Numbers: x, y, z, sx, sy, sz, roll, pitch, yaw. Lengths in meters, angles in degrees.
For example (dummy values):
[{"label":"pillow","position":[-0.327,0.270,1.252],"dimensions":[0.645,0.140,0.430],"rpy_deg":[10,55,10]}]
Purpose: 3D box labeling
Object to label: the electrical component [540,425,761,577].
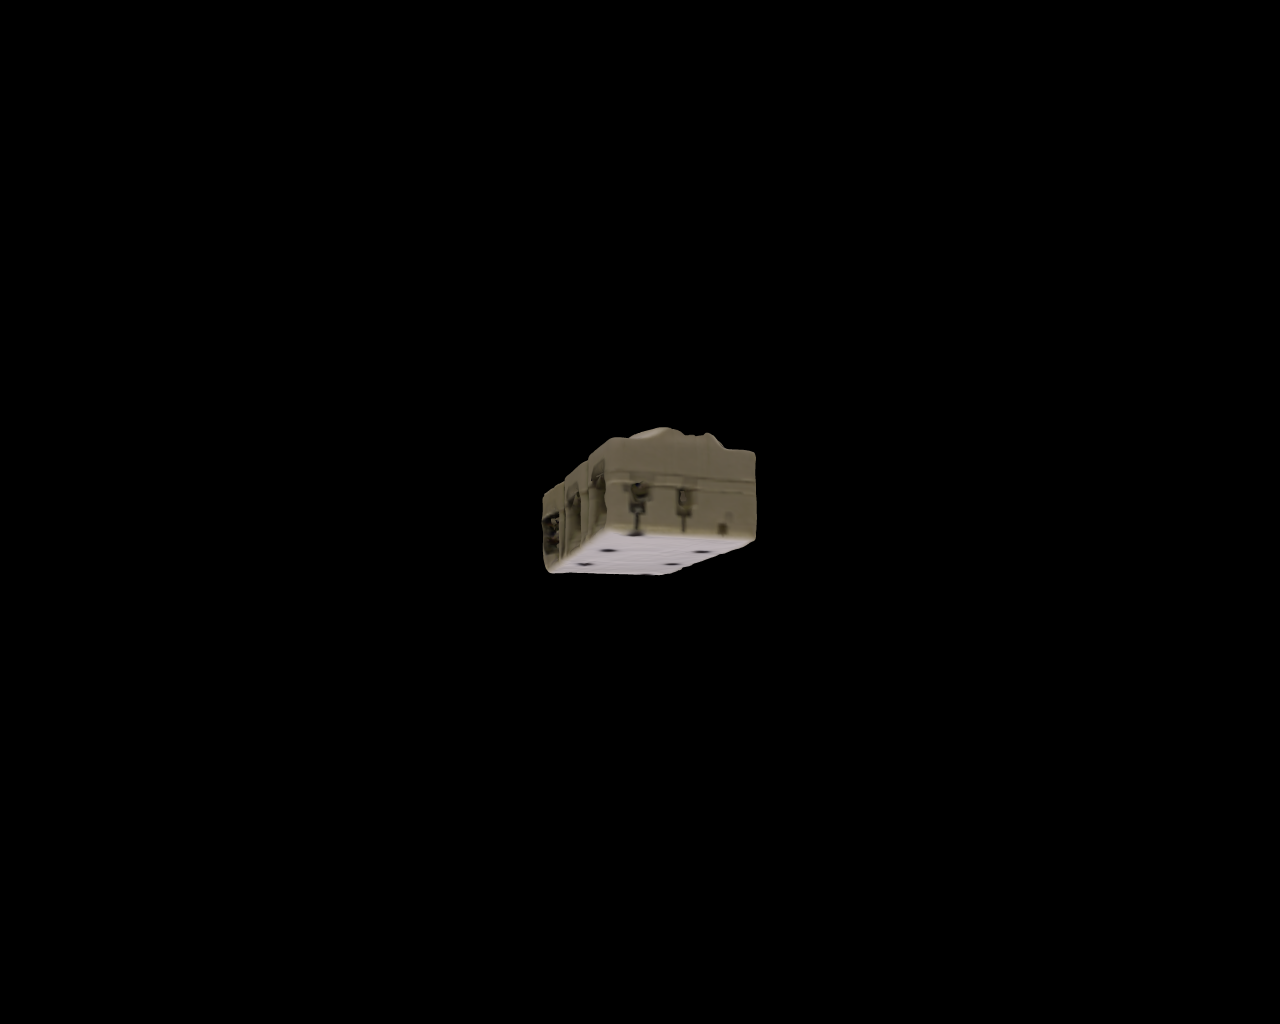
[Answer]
[{"label":"electrical component","position":[0.001,-0.003,0.650],"dimensions":[0.089,0.062,0.150],"rpy_deg":[4,-12,-19]}]
